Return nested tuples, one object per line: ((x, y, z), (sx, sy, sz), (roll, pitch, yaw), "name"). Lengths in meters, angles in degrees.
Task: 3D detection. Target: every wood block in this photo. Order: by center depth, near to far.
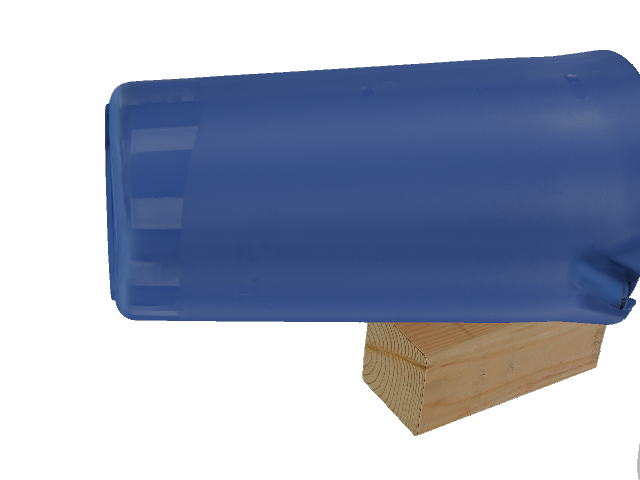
((0.150, 0.087, 0.966), (0.205, 0.090, 0.091), (-15, 36, -26), "wood block")

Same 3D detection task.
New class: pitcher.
((0.022, -0.028, 0.509), (0.242, 0.145, 0.149), (-2, -7, -10), "pitcher")

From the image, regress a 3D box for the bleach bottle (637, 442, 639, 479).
((0.283, 0.096, 0.709), (0.103, 0.068, 0.250), (12, 23, 24), "bleach bottle")
